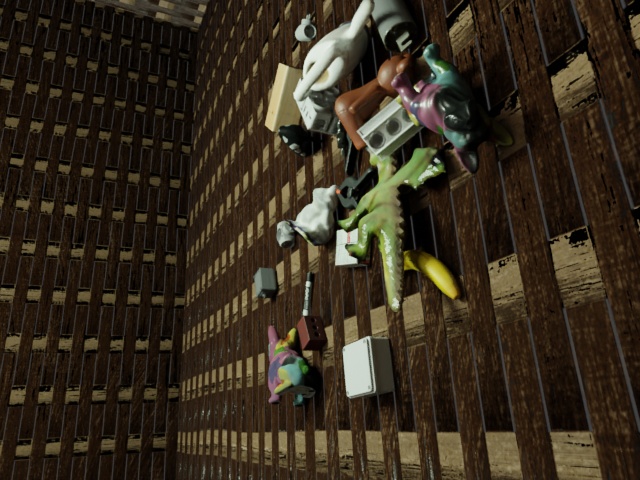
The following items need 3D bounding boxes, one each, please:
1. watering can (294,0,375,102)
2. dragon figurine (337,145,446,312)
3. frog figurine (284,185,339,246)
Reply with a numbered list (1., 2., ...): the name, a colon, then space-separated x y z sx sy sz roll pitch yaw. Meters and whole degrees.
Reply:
1. watering can: 0.056 -0.456 1.216 0.342 0.103 0.229 -38 11 47
2. dragon figurine: 0.151 -0.074 0.983 0.239 0.121 0.419 -59 27 24
3. frog figurine: 0.004 -0.068 1.347 0.160 0.121 0.138 -46 16 -6
